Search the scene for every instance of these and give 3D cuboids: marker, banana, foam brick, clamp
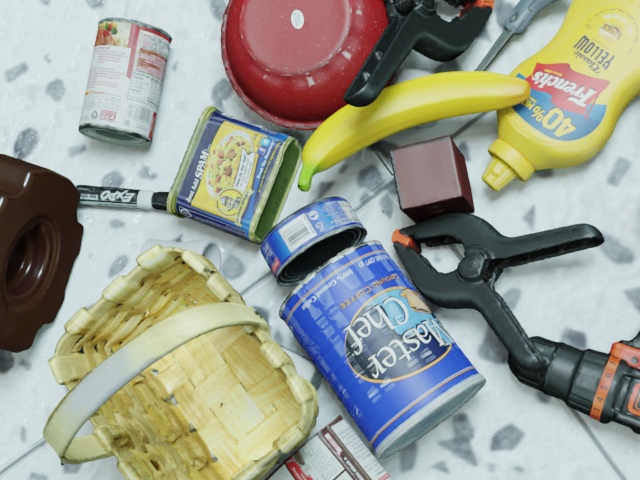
[{"bbox_3d":[-0.180,-0.039,0.971,0.121,0.020,0.020,5,82,17],"label":"marker"},{"bbox_3d":[0.065,-0.094,0.841,0.197,0.037,0.070,-24,53,-3],"label":"banana"},{"bbox_3d":[0.092,-0.047,0.867,0.053,0.078,0.051,-13,79,14],"label":"foam brick"},{"bbox_3d":[0.064,-0.195,0.837,0.036,0.209,0.164,-19,91,44],"label":"clamp"},{"bbox_3d":[0.128,0.034,0.840,0.172,0.039,0.120,10,71,37],"label":"clamp"}]

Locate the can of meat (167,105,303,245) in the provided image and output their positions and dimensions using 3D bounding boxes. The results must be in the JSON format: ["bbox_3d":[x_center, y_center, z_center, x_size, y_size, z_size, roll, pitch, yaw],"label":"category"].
[{"bbox_3d":[-0.072,-0.055,0.925,0.084,0.057,0.102,20,87,16],"label":"can of meat"}]

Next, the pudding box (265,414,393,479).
[{"bbox_3d":[0.004,0.207,0.842,0.090,0.039,0.114,49,125,13],"label":"pudding box"}]

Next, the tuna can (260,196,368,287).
[{"bbox_3d":[-0.006,0.001,0.881,0.086,0.086,0.034,-33,72,8],"label":"tuna can"}]

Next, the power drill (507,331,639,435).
[{"bbox_3d":[0.255,0.055,0.816,0.185,0.057,0.187,20,88,18],"label":"power drill"}]

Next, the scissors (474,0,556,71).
[{"bbox_3d":[0.177,-0.185,0.874,0.202,0.016,0.096,-60,29,-3],"label":"scissors"}]

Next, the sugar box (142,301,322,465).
[{"bbox_3d":[-0.093,0.111,0.907,0.176,0.048,0.093,25,88,14],"label":"sugar box"}]

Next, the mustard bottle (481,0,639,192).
[{"bbox_3d":[0.199,-0.116,0.858,0.096,0.058,0.191,42,93,22],"label":"mustard bottle"}]

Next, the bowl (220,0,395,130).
[{"bbox_3d":[-0.013,-0.173,0.865,0.162,0.055,0.162,-1,87,15],"label":"bowl"}]

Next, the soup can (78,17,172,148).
[{"bbox_3d":[-0.176,-0.140,0.962,0.068,0.068,0.102,8,83,16],"label":"soup can"}]

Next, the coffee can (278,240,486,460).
[{"bbox_3d":[0.048,0.086,0.842,0.103,0.102,0.140,-38,73,6],"label":"coffee can"}]
